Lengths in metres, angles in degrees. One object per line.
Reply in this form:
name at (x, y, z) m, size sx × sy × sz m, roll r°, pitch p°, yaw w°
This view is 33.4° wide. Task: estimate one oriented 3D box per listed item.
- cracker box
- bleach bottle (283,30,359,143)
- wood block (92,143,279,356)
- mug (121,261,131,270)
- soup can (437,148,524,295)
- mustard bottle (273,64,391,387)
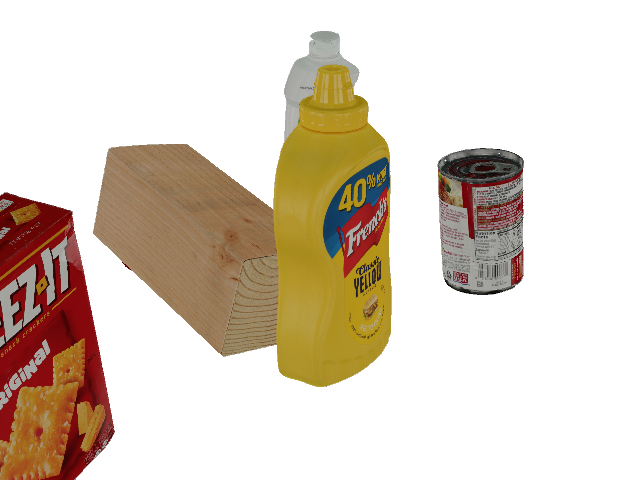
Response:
cracker box at (-0.227, 0.101, 0.746) m, size 0.072 × 0.214 × 0.164 m, roll 13°, pitch 36°, yaw 22°
bleach bottle at (0.013, -0.095, 1.121) m, size 0.102 × 0.251 × 0.068 m, roll 0°, pitch 30°, yaw 1°
wood block at (-0.101, 0.000, 0.920) m, size 0.090 × 0.091 × 0.206 m, roll -8°, pitch 33°, yaw -42°
mug at (-0.187, -0.019, 1.182) m, size 0.093 × 0.081 × 0.117 m, roll -15°, pitch 33°, yaw -33°
soup can at (0.131, -0.015, 0.864) m, size 0.068 × 0.102 × 0.068 m, roll -5°, pitch 24°, yaw 2°
mustard bottle at (0.009, -0.013, 0.657) m, size 0.058 × 0.192 × 0.096 m, roll 14°, pitch 29°, yaw 31°
